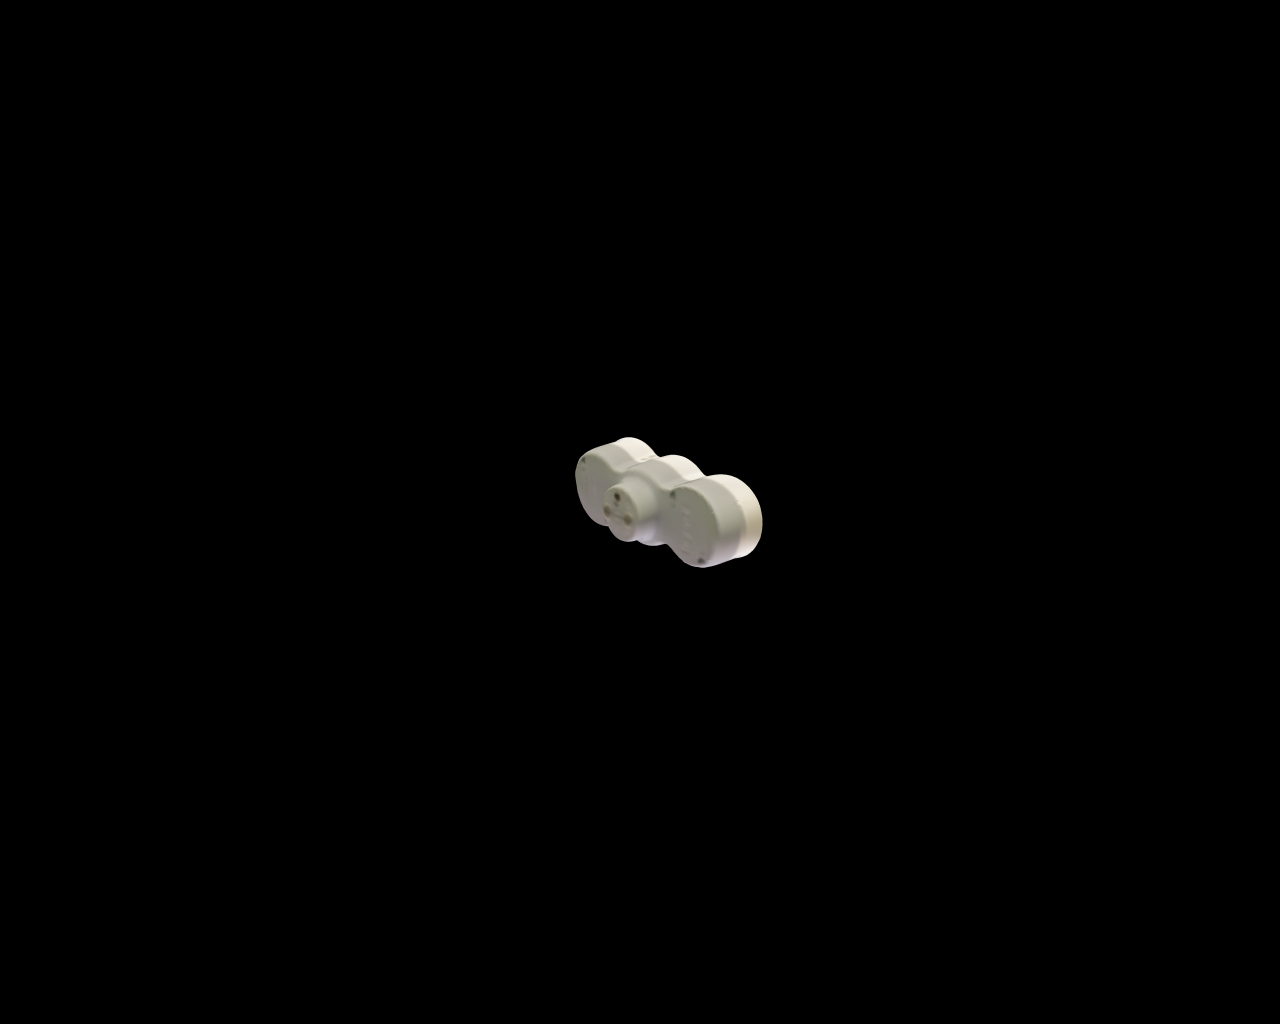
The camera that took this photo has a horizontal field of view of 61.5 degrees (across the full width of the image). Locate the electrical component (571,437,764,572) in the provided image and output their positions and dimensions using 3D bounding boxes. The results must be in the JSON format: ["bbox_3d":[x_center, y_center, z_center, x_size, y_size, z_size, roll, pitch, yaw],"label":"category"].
[{"bbox_3d":[0.001,-0.003,0.650,0.074,0.052,0.138,-17,28,-37],"label":"electrical component"}]
